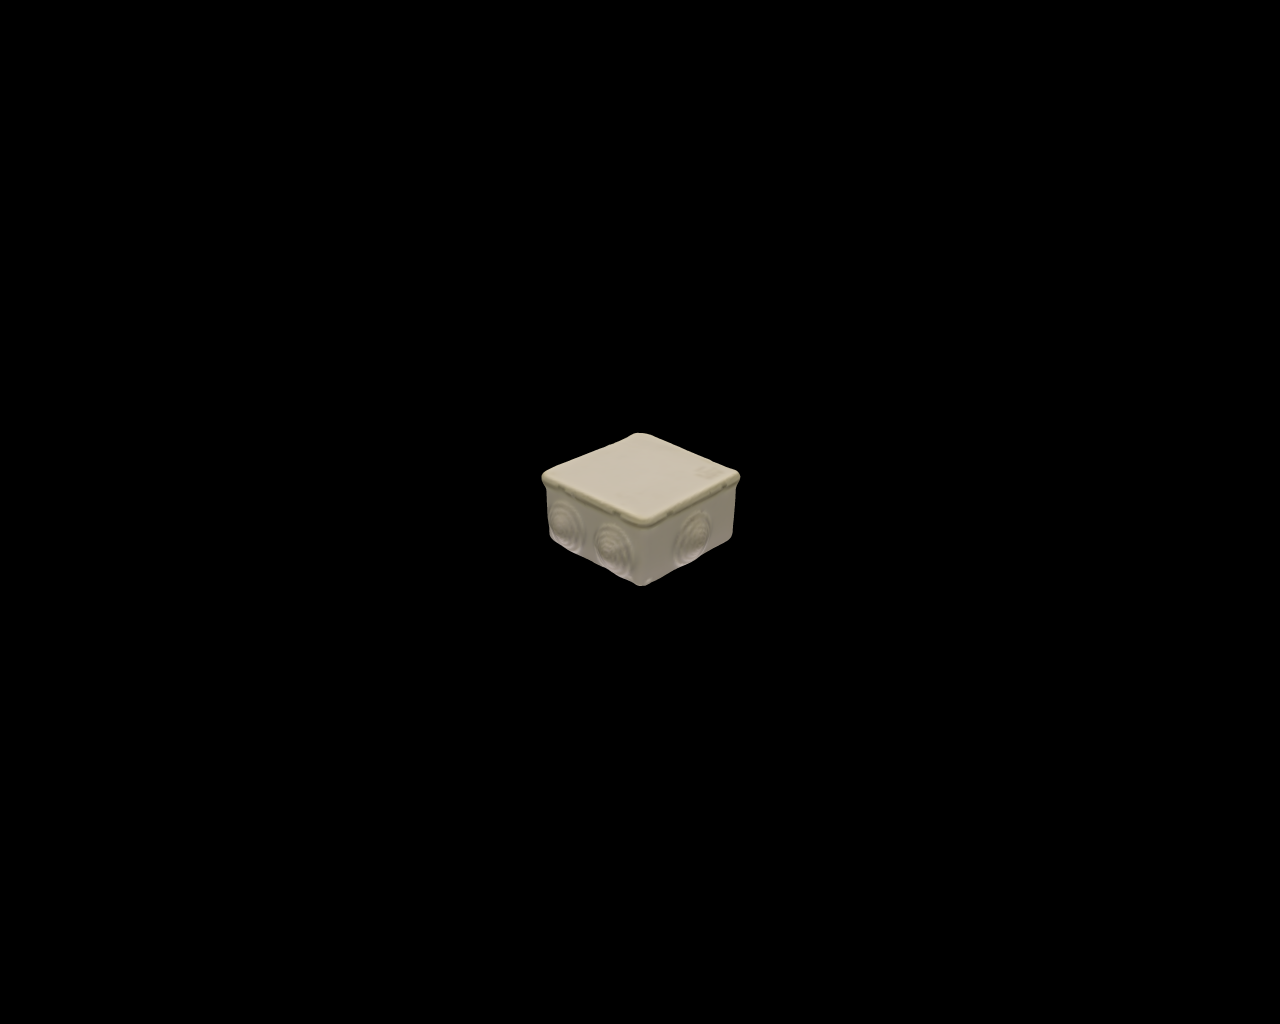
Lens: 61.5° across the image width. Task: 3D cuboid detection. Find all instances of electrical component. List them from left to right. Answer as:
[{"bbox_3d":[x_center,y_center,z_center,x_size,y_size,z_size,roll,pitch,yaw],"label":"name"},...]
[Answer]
[{"bbox_3d":[0.001,-0.003,0.650,0.100,0.048,0.100,25,37,38],"label":"electrical component"}]
